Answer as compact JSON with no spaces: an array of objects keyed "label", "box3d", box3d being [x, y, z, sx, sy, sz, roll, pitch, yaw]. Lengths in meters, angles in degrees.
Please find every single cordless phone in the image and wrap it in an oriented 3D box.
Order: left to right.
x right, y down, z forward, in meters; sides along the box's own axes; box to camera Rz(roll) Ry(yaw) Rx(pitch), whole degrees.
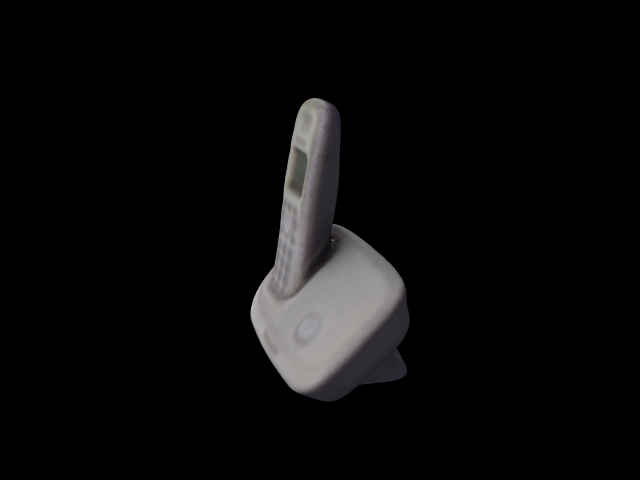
[{"label":"cordless phone","box3d":[0.004,0.001,0.400,0.094,0.185,0.147,-9,23,-22]}]
